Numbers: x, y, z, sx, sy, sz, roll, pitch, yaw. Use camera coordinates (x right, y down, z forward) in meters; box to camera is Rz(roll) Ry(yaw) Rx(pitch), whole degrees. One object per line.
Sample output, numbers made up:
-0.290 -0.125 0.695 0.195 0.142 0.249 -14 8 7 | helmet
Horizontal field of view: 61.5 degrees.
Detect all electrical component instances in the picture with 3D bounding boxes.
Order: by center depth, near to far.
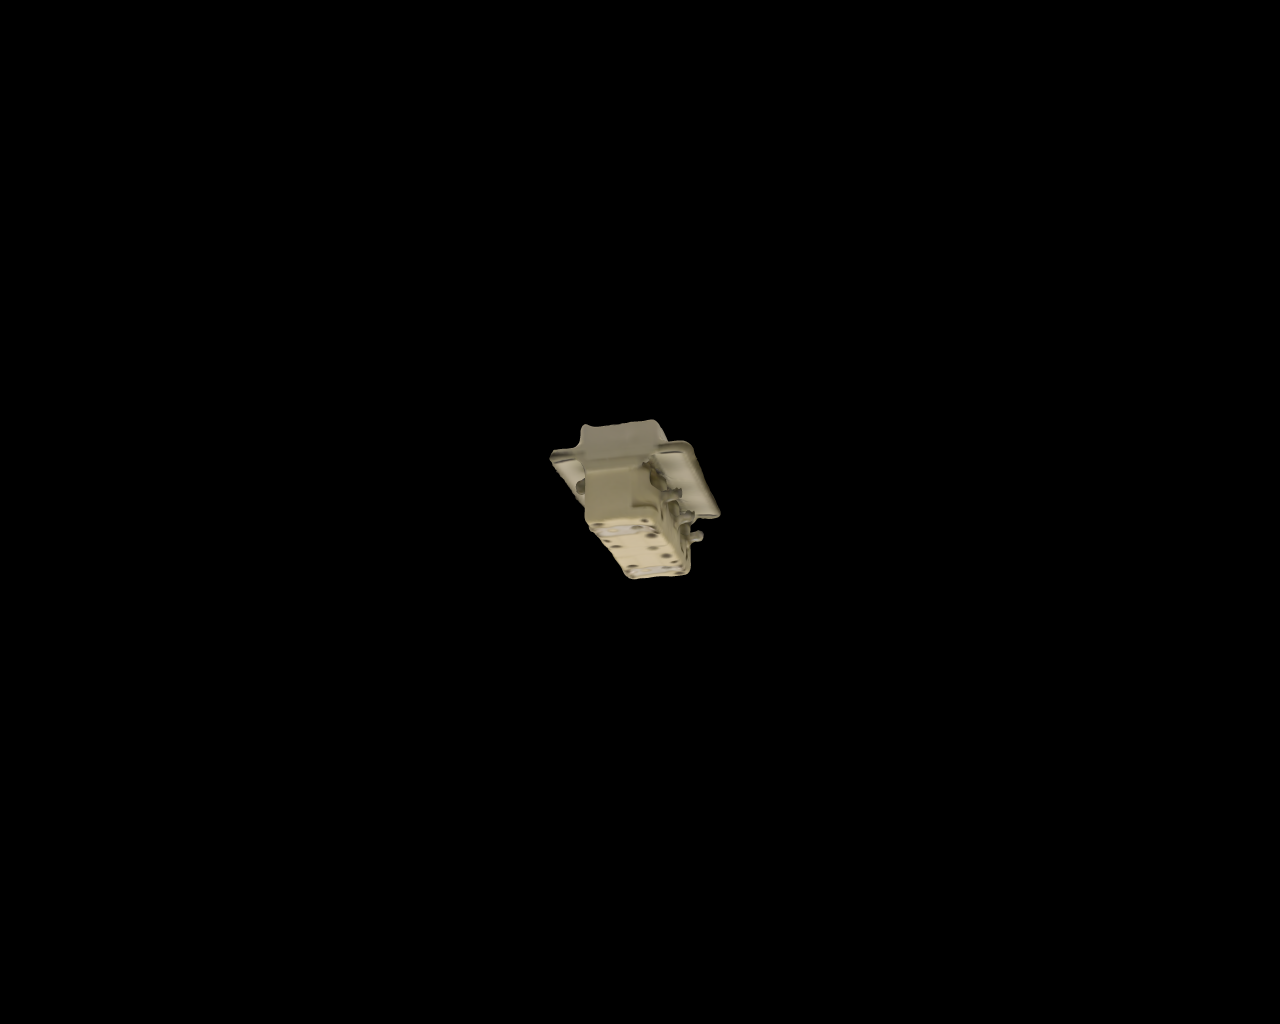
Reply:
0.001 -0.003 0.650 0.079 0.063 0.121 -4 -20 11 | electrical component
